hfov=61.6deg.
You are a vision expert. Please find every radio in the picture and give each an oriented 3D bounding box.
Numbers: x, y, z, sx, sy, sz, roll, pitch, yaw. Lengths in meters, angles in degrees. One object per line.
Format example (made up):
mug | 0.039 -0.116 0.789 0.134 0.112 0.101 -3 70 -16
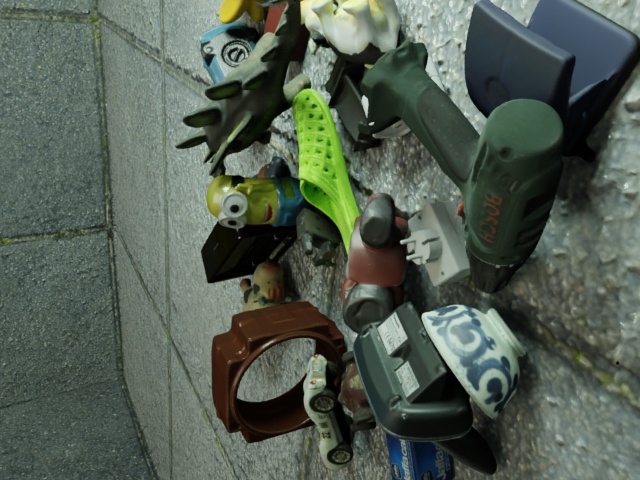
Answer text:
radio | -0.128 0.002 0.981 0.229 0.131 0.073 -43 61 56

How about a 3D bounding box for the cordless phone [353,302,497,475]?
cordless phone | 0.128 0.168 0.588 0.089 0.184 0.147 -40 31 13

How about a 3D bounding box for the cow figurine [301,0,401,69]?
cow figurine | 0.032 -0.265 0.678 0.168 0.068 0.098 29 150 50

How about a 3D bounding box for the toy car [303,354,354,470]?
toy car | 0.013 0.264 0.818 0.073 0.056 0.201 -83 -20 -60

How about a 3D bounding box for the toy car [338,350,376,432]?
toy car | 0.051 0.211 0.736 0.202 0.053 0.089 89 169 -67

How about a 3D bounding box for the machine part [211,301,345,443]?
machine part | -0.064 0.208 0.852 0.087 0.201 0.201 40 131 54

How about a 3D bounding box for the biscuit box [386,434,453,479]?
biscuit box | 0.116 0.207 0.675 0.063 0.059 0.202 -6 93 61

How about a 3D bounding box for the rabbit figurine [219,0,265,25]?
rabbit figurine | -0.136 -0.441 0.884 0.173 0.122 0.162 47 141 44

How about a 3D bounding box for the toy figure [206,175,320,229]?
toy figure | -0.086 -0.061 0.840 0.089 0.180 0.082 35 126 58

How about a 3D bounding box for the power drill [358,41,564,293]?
power drill | 0.120 -0.065 0.496 0.207 0.086 0.231 59 169 24

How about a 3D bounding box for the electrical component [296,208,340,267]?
electrical component | -0.002 -0.004 0.811 0.045 0.078 0.102 -52 35 35

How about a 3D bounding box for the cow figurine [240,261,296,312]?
cow figurine | -0.108 0.126 1.031 0.127 0.085 0.194 -127 41 -50

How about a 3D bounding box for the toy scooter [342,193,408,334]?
toy scooter | 0.070 0.018 0.658 0.135 0.075 0.183 -70 -15 -63

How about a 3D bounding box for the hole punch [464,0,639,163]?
hole punch | 0.175 -0.134 0.449 0.142 0.092 0.115 53 144 35

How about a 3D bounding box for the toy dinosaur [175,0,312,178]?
toy dinosaur | -0.102 -0.198 0.771 0.105 0.198 0.471 38 144 -2

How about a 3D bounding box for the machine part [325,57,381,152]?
machine part | 0.044 -0.184 0.718 0.084 0.039 0.139 -52 52 48

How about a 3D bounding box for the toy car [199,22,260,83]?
toy car | -0.146 -0.303 0.975 0.161 0.109 0.103 64 172 7

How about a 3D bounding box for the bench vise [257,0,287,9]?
bench vise | -0.012 -0.428 0.669 0.241 0.129 0.223 179 82 -67

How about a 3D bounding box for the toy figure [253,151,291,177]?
toy figure | -0.094 -0.106 0.968 0.154 0.058 0.064 -30 78 54
